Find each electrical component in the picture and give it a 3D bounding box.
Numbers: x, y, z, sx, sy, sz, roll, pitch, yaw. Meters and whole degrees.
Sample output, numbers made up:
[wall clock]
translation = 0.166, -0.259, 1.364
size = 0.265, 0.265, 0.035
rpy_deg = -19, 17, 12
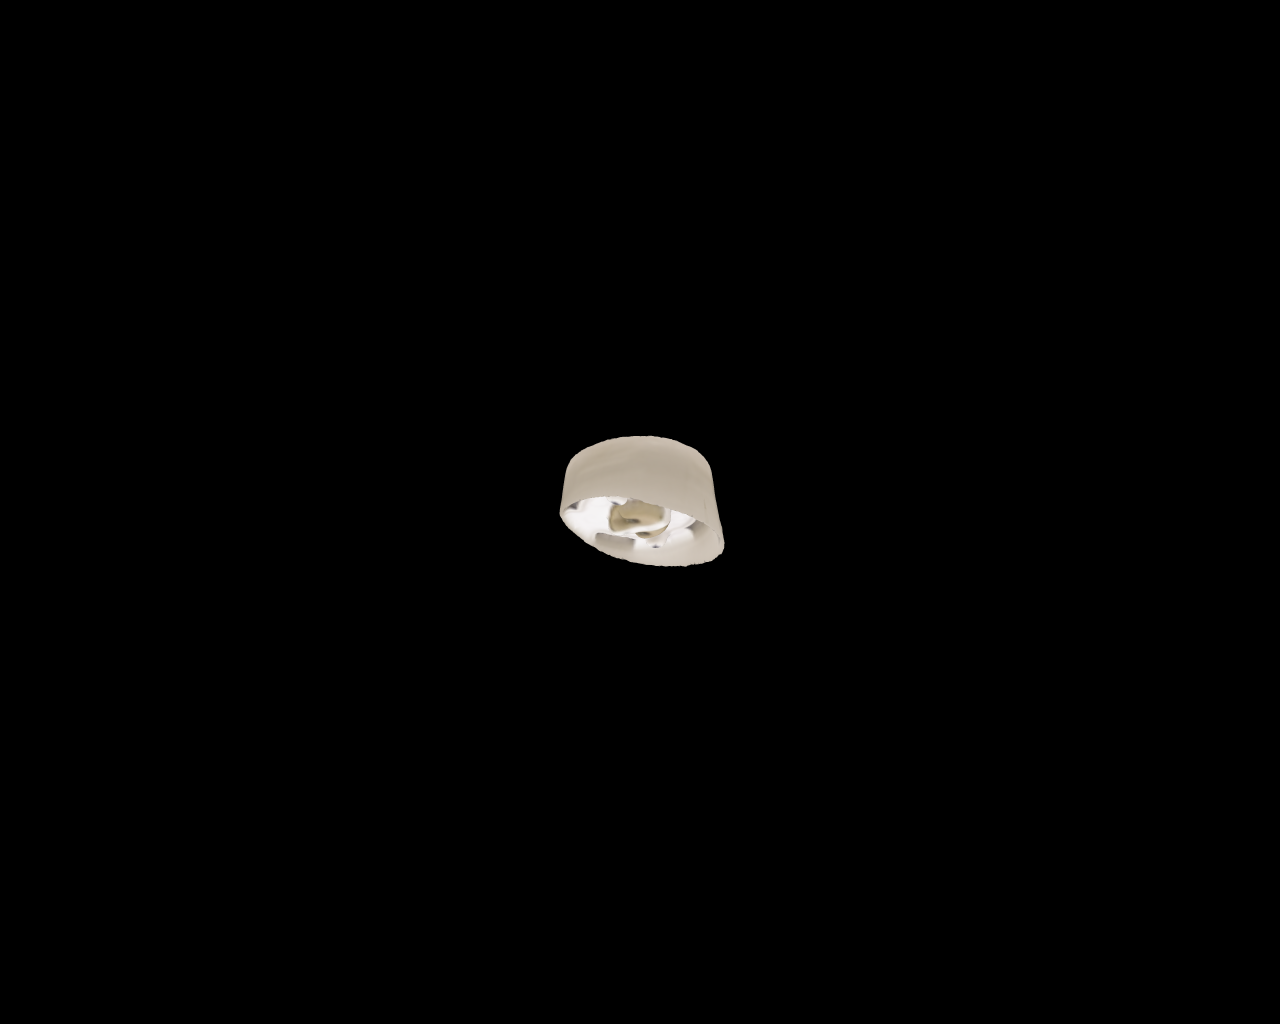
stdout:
[electrical component]
translation = 0.001, -0.003, 0.650
size = 0.099, 0.064, 0.099
rpy_deg = 0, -29, 0
